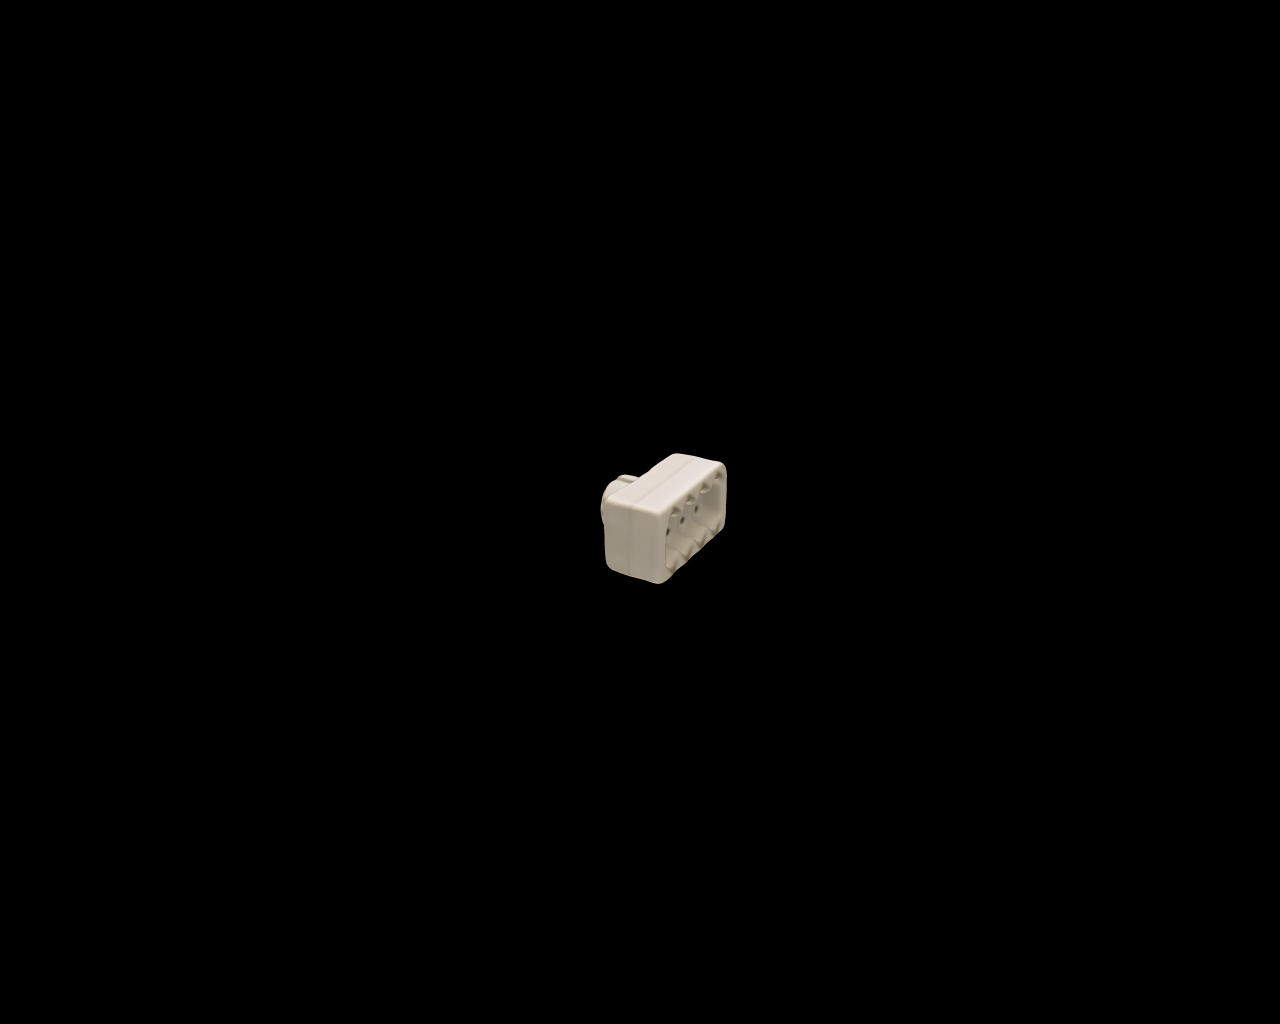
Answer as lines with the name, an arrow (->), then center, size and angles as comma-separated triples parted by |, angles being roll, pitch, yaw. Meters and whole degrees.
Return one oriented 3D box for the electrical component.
electrical component -> 0.001, -0.003, 0.650 | 0.076, 0.047, 0.083 | 16, 31, 28
